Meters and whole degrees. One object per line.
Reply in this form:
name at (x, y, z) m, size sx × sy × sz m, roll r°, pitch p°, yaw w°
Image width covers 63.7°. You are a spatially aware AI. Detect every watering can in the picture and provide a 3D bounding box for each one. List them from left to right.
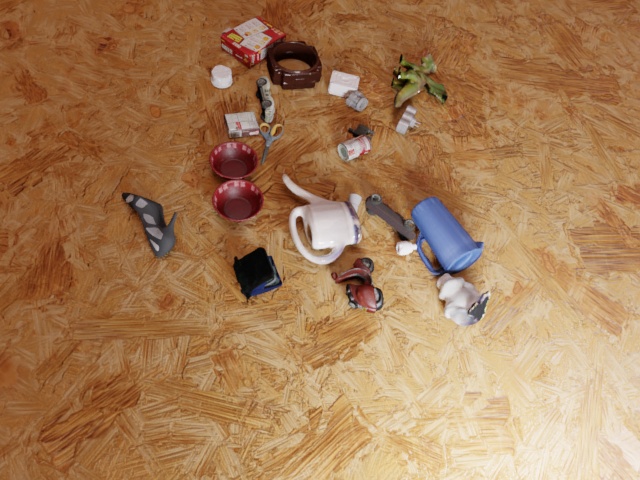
watering can at (0.005, -0.082, 1.628) m, size 0.225 × 0.355 × 0.101 m, roll -7°, pitch -32°, yaw -15°

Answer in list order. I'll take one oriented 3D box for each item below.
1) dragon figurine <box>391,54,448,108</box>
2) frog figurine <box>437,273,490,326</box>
dragon figurine at (0.408, -0.621, 2.065) m, size 0.242 × 0.420 × 0.119 m, roll 17°, pitch -37°, yaw -9°
frog figurine at (0.413, 0.179, 1.543) m, size 0.161 × 0.139 × 0.120 m, roll 25°, pitch -28°, yaw 43°
